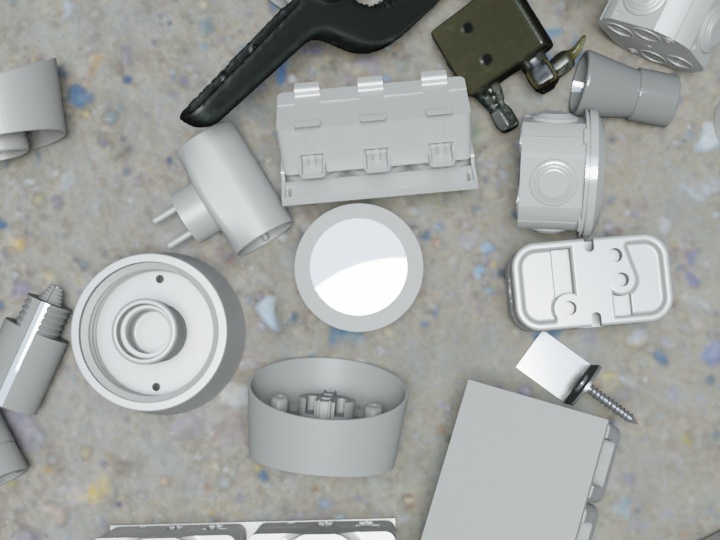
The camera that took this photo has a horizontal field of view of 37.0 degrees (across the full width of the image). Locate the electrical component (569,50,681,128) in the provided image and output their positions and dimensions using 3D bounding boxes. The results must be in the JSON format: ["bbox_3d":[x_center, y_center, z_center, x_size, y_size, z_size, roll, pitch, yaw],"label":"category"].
[{"bbox_3d":[0.174,-0.115,0.697,0.065,0.044,0.044,11,86,-2],"label":"electrical component"}]

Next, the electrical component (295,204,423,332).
[{"bbox_3d":[0.000,0.000,0.688,0.080,0.051,0.080,0,85,2],"label":"electrical component"}]

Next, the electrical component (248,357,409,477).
[{"bbox_3d":[-0.021,0.091,0.661,0.099,0.099,0.064,5,92,2],"label":"electrical component"}]

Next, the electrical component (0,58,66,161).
[{"bbox_3d":[-0.238,-0.103,0.685,0.099,0.099,0.064,-14,91,1],"label":"electrical component"}]

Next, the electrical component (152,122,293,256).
[{"bbox_3d":[-0.097,-0.043,0.699,0.079,0.043,0.077,-31,85,0],"label":"electrical component"}]

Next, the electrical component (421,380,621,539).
[{"bbox_3d":[0.094,0.154,0.657,0.089,0.062,0.150,14,83,24],"label":"electrical component"}]

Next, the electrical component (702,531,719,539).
[{"bbox_3d":[0.227,0.199,0.663,0.096,0.061,0.061,-24,85,-7],"label":"electrical component"}]

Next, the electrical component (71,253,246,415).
[{"bbox_3d":[-0.131,0.040,0.685,0.108,0.060,0.108,0,85,2],"label":"electrical component"}]

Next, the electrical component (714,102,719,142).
[{"bbox_3d":[0.262,-0.100,0.689,0.055,0.047,0.055,0,85,2],"label":"electrical component"}]

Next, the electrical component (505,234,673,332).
[{"bbox_3d":[0.142,0.010,0.678,0.095,0.059,0.053,-5,85,2],"label":"electrical component"}]

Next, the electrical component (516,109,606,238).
[{"bbox_3d":[0.125,-0.061,0.676,0.051,0.080,0.080,3,85,7],"label":"electrical component"}]

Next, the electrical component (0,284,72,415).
[{"bbox_3d":[-0.213,0.048,0.696,0.043,0.043,0.081,23,87,4],"label":"electrical component"}]

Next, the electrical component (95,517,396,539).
[{"bbox_3d":[-0.070,0.214,0.669,0.186,0.060,0.105,-2,85,2],"label":"electrical component"}]

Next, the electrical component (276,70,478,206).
[{"bbox_3d":[0.010,-0.084,0.682,0.121,0.063,0.078,-5,45,2],"label":"electrical component"}]

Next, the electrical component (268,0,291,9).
[{"bbox_3d":[-0.071,-0.239,0.710,0.138,0.052,0.073,40,87,4],"label":"electrical component"}]

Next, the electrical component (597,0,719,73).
[{"bbox_3d":[0.195,-0.164,0.681,0.080,0.080,0.051,26,92,4],"label":"electrical component"}]

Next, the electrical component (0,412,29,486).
[{"bbox_3d":[-0.247,0.117,0.687,0.055,0.055,0.047,-26,81,0],"label":"electrical component"}]
